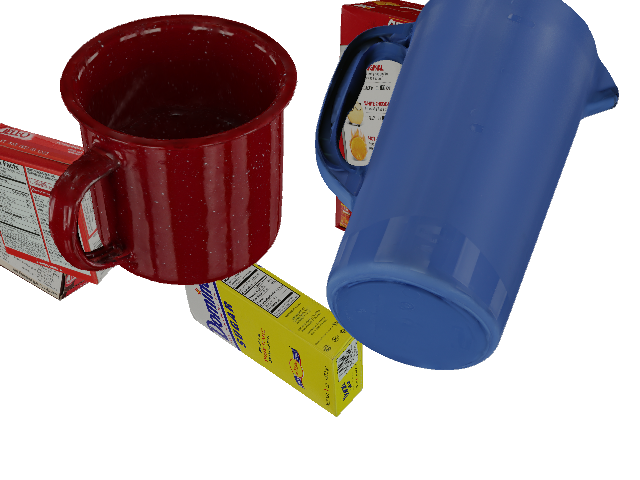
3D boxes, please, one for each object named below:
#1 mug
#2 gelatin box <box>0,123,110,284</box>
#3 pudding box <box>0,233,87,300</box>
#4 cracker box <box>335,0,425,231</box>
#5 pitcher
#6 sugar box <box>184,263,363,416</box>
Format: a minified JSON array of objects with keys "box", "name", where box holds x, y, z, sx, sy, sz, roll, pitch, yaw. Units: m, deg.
[{"box":[-0.064,-0.029,0.440,0.093,0.081,0.117,26,48,24],"name":"mug"},{"box":[-0.166,-0.023,0.654,0.073,0.089,0.030,16,44,21],"name":"gelatin box"},{"box":[-0.242,-0.002,0.944,0.114,0.039,0.089,26,31,17],"name":"pudding box"},{"box":[0.093,-0.091,0.932,0.071,0.214,0.164,-18,30,-38],"name":"cracker box"},{"box":[0.081,-0.046,0.692,0.145,0.242,0.149,42,-36,-27],"name":"pitcher"},{"box":[-0.044,0.073,0.938,0.176,0.093,0.048,28,56,25],"name":"sugar box"}]
